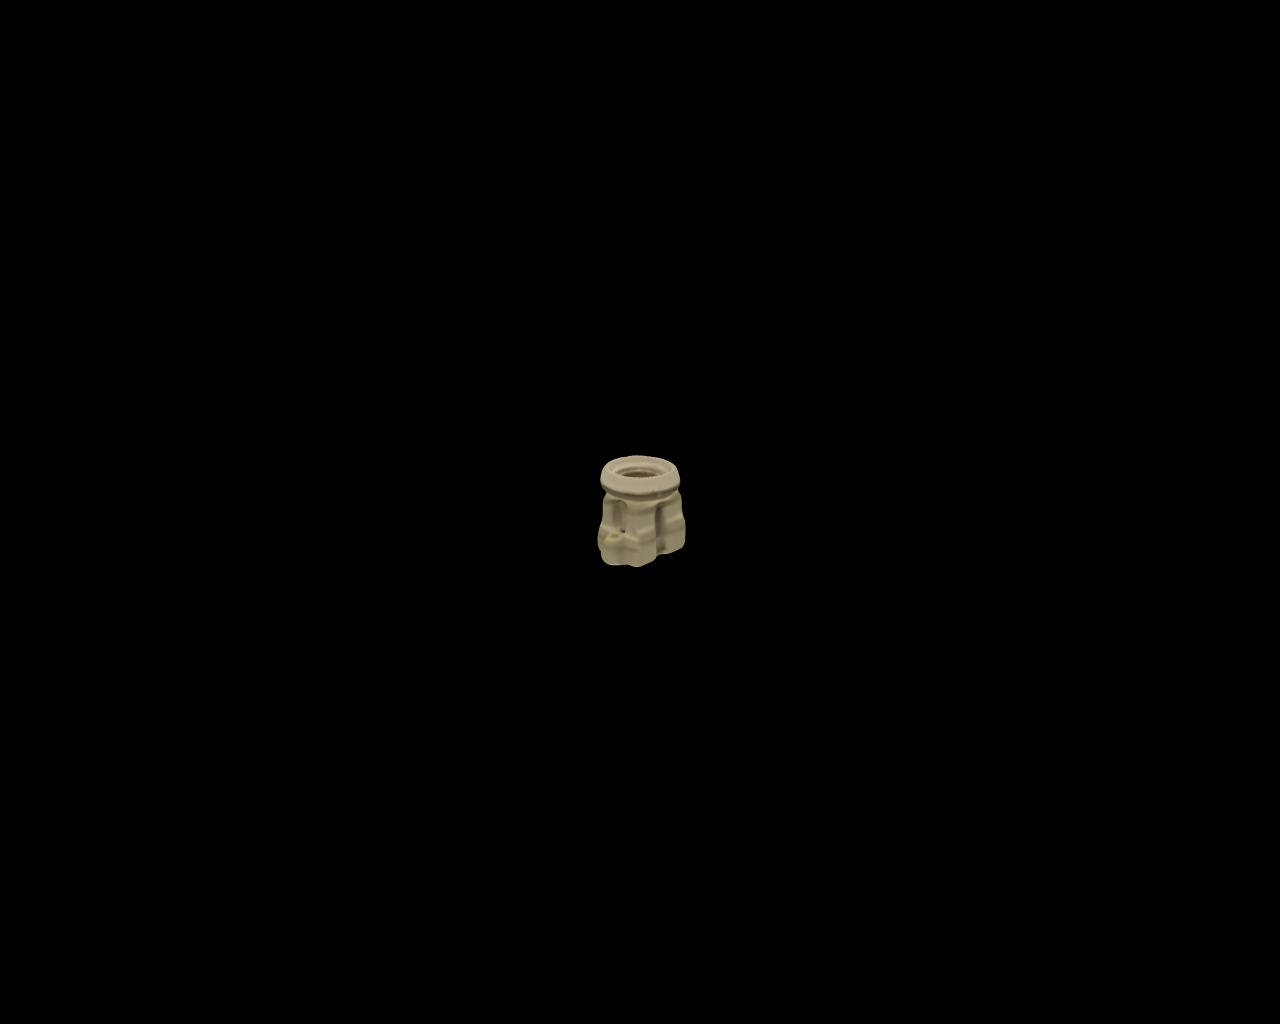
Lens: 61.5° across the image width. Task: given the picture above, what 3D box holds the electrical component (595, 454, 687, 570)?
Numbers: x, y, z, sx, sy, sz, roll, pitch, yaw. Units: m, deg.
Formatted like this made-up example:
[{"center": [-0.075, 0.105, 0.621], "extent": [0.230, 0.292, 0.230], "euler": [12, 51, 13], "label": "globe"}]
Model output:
[{"center": [0.001, -0.003, 0.650], "extent": [0.048, 0.055, 0.066], "euler": [22, 32, 40], "label": "electrical component"}]
